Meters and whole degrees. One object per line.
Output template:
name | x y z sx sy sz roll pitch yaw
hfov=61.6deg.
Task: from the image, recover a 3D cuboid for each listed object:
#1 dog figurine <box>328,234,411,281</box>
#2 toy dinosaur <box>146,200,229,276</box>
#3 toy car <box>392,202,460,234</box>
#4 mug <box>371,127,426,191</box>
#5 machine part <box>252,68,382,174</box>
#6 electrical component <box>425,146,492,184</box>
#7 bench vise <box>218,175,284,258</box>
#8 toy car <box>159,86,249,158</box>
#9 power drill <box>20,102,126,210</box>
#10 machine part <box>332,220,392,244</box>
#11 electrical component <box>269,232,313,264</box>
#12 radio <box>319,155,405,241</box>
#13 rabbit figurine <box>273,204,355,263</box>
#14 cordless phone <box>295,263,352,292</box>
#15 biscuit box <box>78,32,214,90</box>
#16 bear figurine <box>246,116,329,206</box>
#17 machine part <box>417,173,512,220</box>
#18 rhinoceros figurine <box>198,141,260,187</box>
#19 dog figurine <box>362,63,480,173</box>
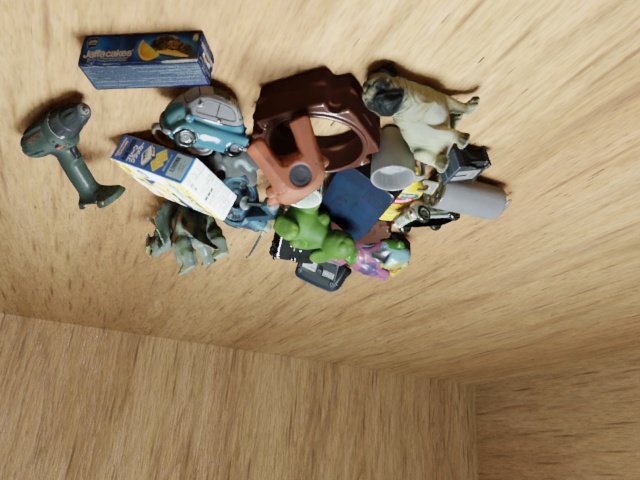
dog figurine | 0.112 0.030 1.452 0.219 0.108 0.191 16 154 -20
toy dinosaur | -0.303 -0.028 1.243 0.131 0.192 0.405 -24 180 -30
toy car | 0.246 -0.055 1.227 0.201 0.056 0.073 -5 161 -42
mug | 0.148 -0.157 1.013 0.109 0.107 0.080 6 154 -13
machine part | -0.005 -0.201 0.967 0.202 0.087 0.200 -7 154 27
electrical component | 0.266 -0.147 1.059 0.119 0.048 0.075 -6 160 -21
bench vise | -0.160 -0.069 1.229 0.241 0.129 0.223 5 145 47
toy car | -0.194 -0.216 0.945 0.161 0.109 0.102 12 123 -22
power drill | -0.484 -0.161 1.071 0.232 0.086 0.207 -4 133 33
machine part | 0.097 -0.043 1.347 0.179 0.056 0.179 4 157 2
electrical component | -0.050 -0.004 1.330 0.134 0.114 0.058 4 -159 -21
radio | 0.086 -0.097 1.143 0.131 0.073 0.229 38 152 2
rabbit figurine | -0.002 -0.004 1.184 0.170 0.121 0.159 33 160 15
cordless phone | 0.021 0.081 1.616 0.147 0.088 0.184 23 -166 15
biscuit box | -0.276 -0.284 0.855 0.203 0.059 0.062 0 157 8
bear figurine | -0.055 -0.126 0.935 0.120 0.131 0.196 -29 -170 -6
machine part | 0.311 -0.092 1.153 0.243 0.079 0.079 9 157 -26
rhinoceros figurine | -0.159 -0.164 1.091 0.190 0.073 0.112 -8 155 26
dog figurine | 0.151 -0.210 0.929 0.191 0.121 0.172 21 150 -4
